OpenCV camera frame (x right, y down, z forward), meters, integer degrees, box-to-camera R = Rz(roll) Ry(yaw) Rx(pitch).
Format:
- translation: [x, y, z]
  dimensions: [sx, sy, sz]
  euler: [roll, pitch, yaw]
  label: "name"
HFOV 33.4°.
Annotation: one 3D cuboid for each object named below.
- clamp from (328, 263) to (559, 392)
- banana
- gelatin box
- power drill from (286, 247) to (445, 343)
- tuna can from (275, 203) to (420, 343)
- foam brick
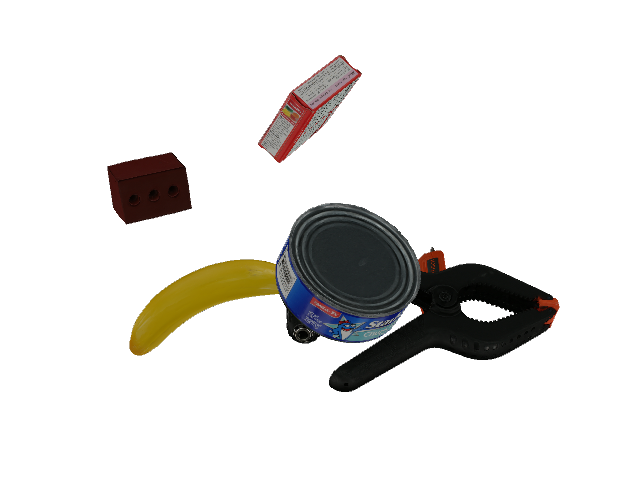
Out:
- translation: [0.098, 0.067, 0.906]
  dimensions: [0.210, 0.164, 0.036]
  euler: [7, -41, -2]
  label: "clamp"
- translation: [-0.106, 0.058, 1.007]
  dimensions: [0.198, 0.069, 0.037]
  euler: [-18, 23, 17]
  label: "banana"
- translation: [-0.010, -0.120, 0.960]
  dimensions: [0.089, 0.030, 0.073]
  euler: [-45, -4, -44]
  label: "gelatin box"
- translation: [0.054, 0.061, 1.240]
  dimensions: [0.187, 0.057, 0.184]
  euler: [0, 28, 4]
  label: "power drill"
- translation: [0.016, 0.020, 0.656]
  dimensions: [0.086, 0.086, 0.034]
  euler: [0, -38, -26]
  label: "tuna can"
- translation: [-0.189, -0.058, 1.174]
  dimensions: [0.078, 0.053, 0.051]
  euler: [-15, 30, -18]
  label: "foam brick"
